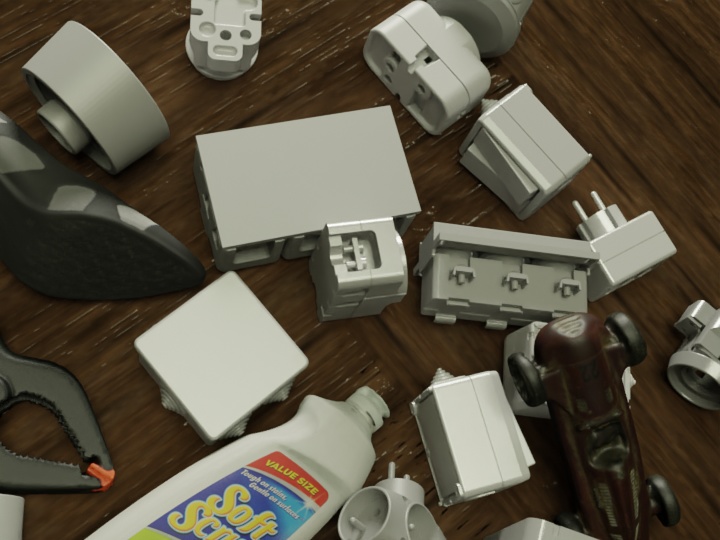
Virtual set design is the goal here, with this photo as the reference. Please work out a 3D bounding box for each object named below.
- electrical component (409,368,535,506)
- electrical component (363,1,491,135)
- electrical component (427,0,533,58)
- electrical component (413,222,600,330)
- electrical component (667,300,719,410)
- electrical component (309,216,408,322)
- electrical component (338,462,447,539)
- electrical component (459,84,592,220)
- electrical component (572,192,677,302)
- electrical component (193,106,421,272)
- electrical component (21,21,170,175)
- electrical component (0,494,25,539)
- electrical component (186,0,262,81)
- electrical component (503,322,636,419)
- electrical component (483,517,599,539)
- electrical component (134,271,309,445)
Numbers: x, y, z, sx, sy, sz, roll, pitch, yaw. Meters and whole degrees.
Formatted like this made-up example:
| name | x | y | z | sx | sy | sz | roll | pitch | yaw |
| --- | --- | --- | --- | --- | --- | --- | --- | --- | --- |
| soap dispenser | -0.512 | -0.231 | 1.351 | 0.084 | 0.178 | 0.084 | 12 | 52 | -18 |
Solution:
| name | x | y | z | sx | sy | sz | roll | pitch | yaw |
| --- | --- | --- | --- | --- | --- | --- | --- | --- | --- |
| electrical component | 0.079 | 0.114 | 0.775 | 0.061 | 0.061 | 0.096 | -12 | 74 | -15 |
| electrical component | 0.057 | -0.166 | 0.870 | 0.059 | 0.053 | 0.095 | -38 | 82 | -21 |
| electrical component | 0.099 | -0.219 | 0.884 | 0.080 | 0.080 | 0.051 | 31 | 63 | 0 |
| electrical component | 0.108 | 0.008 | 0.808 | 0.121 | 0.078 | 0.063 | 7 | 69 | -9 |
| electrical component | 0.275 | 0.071 | 0.833 | 0.078 | 0.058 | 0.057 | 40 | 66 | 4 |
| electrical component | 0.000 | 0.000 | 0.783 | 0.056 | 0.089 | 0.050 | -7 | 73 | -14 |
| electrical component | 0.026 | 0.171 | 0.742 | 0.077 | 0.044 | 0.079 | 45 | 34 | -34 |
| electrical component | 0.123 | -0.095 | 0.855 | 0.061 | 0.061 | 0.096 | -38 | 82 | -21 |
| electrical component | 0.197 | -0.026 | 0.855 | 0.066 | 0.047 | 0.076 | -26 | 78 | -18 |
| electrical component | -0.042 | -0.060 | 0.810 | 0.150 | 0.061 | 0.089 | -11 | 74 | -15 |
| electrical component | -0.197 | -0.117 | 0.776 | 0.108 | 0.108 | 0.060 | 45 | 75 | 5 |
| electrical component | -0.261 | 0.184 | 0.691 | 0.079 | 0.044 | 0.077 | 4 | 71 | -10 |
| electrical component | -0.107 | -0.185 | 0.842 | 0.058 | 0.057 | 0.078 | 3 | 71 | -11 |
| electrical component | 0.159 | 0.080 | 0.807 | 0.096 | 0.061 | 0.061 | 9 | 72 | -15 |
| electrical component | 0.125 | 0.213 | 0.723 | 0.078 | 0.113 | 0.057 | 20 | 66 | -4 |
| electrical component | -0.099 | 0.064 | 0.763 | 0.100 | 0.048 | 0.099 | -38 | 82 | -20 |
